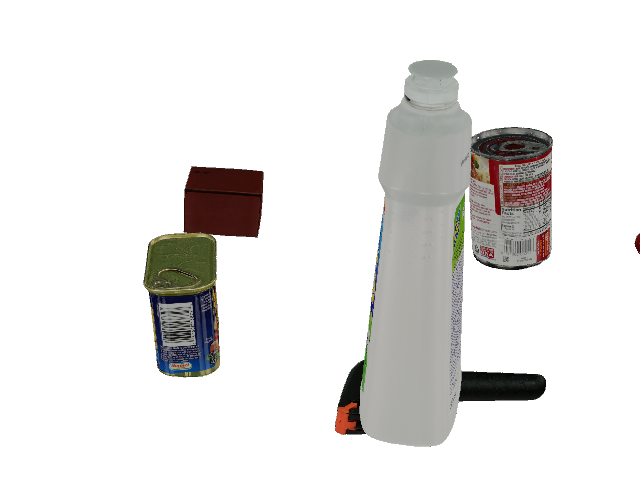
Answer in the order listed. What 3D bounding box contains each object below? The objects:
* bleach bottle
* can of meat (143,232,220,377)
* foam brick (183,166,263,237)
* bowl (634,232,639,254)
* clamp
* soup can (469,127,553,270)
[{"bbox_3d":[0.064,0.006,0.677,0.068,0.251,0.102,6,31,8],"label":"bleach bottle"},{"bbox_3d":[-0.112,0.053,0.883,0.057,0.084,0.102,-3,26,-4],"label":"can of meat"},{"bbox_3d":[-0.098,-0.040,1.087,0.078,0.051,0.053,4,30,0],"label":"foam brick"},{"bbox_3d":[0.408,0.029,1.106,0.162,0.055,0.162,-3,22,1],"label":"bowl"},{"bbox_3d":[0.101,0.135,1.004,0.165,0.036,0.209,27,36,32],"label":"clamp"},{"bbox_3d":[0.159,-0.035,0.887,0.068,0.102,0.068,-5,25,2],"label":"soup can"}]
